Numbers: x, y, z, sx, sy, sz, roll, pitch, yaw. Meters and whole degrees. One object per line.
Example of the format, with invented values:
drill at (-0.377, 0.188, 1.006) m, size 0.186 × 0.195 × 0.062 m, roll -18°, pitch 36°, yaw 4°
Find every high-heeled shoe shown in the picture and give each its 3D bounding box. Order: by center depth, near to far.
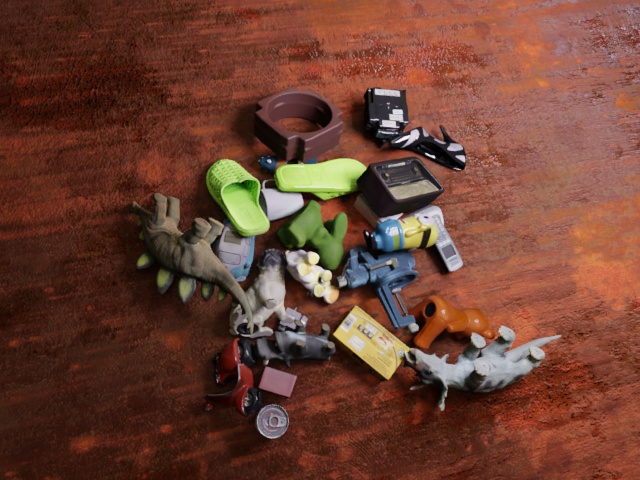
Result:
high-heeled shoe at (0.297, -0.235, 1.468) m, size 0.249 × 0.086 × 0.145 m, roll -20°, pitch 86°, yaw -31°

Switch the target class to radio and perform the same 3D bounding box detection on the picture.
radio at (0.208, -0.141, 1.390) m, size 0.229 × 0.073 × 0.131 m, roll -15°, pitch 65°, yaw -46°

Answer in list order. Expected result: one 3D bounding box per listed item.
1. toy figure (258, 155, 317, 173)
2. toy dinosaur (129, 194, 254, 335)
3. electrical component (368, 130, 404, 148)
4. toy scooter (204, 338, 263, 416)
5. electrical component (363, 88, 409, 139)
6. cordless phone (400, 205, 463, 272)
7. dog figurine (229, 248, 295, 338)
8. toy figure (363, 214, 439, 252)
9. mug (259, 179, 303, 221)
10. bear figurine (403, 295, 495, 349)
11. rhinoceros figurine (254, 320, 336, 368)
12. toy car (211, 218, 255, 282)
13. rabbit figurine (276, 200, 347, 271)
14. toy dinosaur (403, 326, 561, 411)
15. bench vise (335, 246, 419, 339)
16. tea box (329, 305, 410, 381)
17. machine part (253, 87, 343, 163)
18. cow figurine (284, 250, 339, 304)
toy figure at (-0.086, -0.207, 1.421) m, size 0.154 × 0.064 × 0.057 m, roll -14°, pitch 84°, yaw -15°
toy dinosaur at (-0.301, 0.036, 1.233) m, size 0.472 × 0.105 × 0.198 m, roll 31°, pitch 101°, yaw 28°
electrical component at (0.174, -0.326, 1.516) m, size 0.075 × 0.047 × 0.119 m, roll -22°, pitch 78°, yaw -17°
toy scooter at (-0.204, 0.315, 1.209) m, size 0.135 × 0.075 × 0.184 m, roll -23°, pitch 53°, yaw 11°
electrical component at (0.179, -0.344, 1.466) m, size 0.115 × 0.058 × 0.134 m, roll 3°, pitch 72°, yaw -7°
cordless phone at (0.278, 0.014, 1.400) m, size 0.147 × 0.088 × 0.184 m, roll -26°, pitch 81°, yaw -17°
dog figurine at (-0.150, 0.124, 1.295) m, size 0.172 × 0.121 × 0.191 m, roll -20°, pitch 44°, yaw 8°
toy figure at (0.200, -0.012, 1.316) m, size 0.180 × 0.089 × 0.082 m, roll -15°, pitch 44°, yaw -9°
mug at (-0.103, -0.104, 1.379) m, size 0.107 × 0.081 × 0.109 m, roll -7°, pitch 68°, yaw -24°
bear figurine at (0.326, 0.210, 1.336) m, size 0.195 × 0.132 × 0.120 m, roll 24°, pitch 28°, yaw -32°
rhinoceros figurine at (-0.057, 0.245, 1.249) m, size 0.190 × 0.112 × 0.073 m, roll 5°, pitch 46°, yaw -24°
toy car at (-0.208, 0.016, 1.303) m, size 0.109 × 0.103 × 0.161 m, roll 14°, pitch 71°, yaw -6°
rabbit figurine at (-0.003, -0.004, 1.357) m, size 0.170 × 0.121 × 0.159 m, roll 48°, pitch 63°, yaw -11°
toy dinosaur at (0.397, 0.311, 1.290) m, size 0.405 × 0.192 × 0.131 m, roll 2°, pitch 47°, yaw -25°
bench vise at (0.158, 0.121, 1.308) m, size 0.223 × 0.129 × 0.241 m, roll -10°, pitch 64°, yaw -33°
tea box at (0.118, 0.249, 1.295) m, size 0.170 × 0.068 × 0.098 m, roll 41°, pitch 71°, yaw 4°
machine part at (-0.057, -0.304, 1.414) m, size 0.201 × 0.087 × 0.202 m, roll -33°, pitch 60°, yaw -31°
cow figurine at (-0.024, 0.092, 1.309) m, size 0.068 × 0.098 × 0.167 m, roll -51°, pitch 129°, yaw -20°
